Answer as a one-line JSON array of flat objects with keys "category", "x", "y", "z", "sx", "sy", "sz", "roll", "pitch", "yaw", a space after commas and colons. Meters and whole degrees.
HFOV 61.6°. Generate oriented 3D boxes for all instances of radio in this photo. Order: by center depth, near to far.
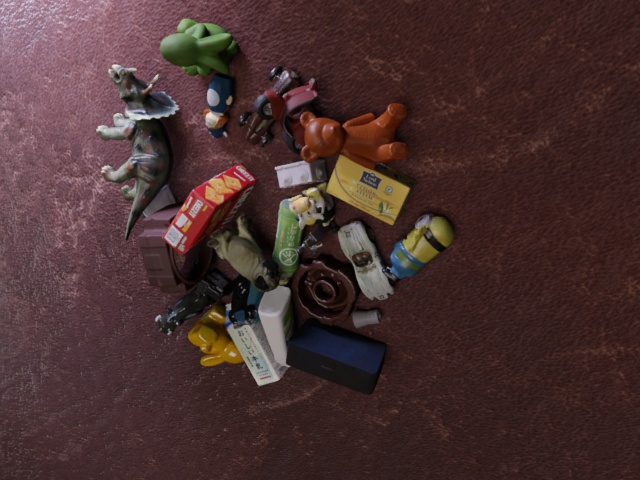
[{"category": "radio", "x": 0.043, "y": 0.282, "z": 1.331, "sx": 0.230, "sy": 0.131, "sz": 0.073, "roll": 18, "pitch": 117, "yaw": 16}]

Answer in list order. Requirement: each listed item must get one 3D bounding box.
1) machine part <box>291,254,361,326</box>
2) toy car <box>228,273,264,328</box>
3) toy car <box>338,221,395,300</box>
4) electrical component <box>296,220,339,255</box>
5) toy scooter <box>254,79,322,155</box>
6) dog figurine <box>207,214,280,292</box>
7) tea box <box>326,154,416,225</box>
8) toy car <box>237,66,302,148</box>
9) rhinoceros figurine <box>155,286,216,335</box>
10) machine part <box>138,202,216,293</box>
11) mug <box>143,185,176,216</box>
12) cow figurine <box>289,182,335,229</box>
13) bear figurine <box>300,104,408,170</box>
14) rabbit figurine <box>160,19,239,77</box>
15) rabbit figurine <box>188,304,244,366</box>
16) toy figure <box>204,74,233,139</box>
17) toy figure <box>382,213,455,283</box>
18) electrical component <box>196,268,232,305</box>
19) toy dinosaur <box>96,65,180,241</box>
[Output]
[{"category": "machine part", "x": 0.015, "y": 0.121, "z": 1.321, "sx": 0.180, "sy": 0.056, "sz": 0.179, "roll": 9, "pitch": 115, "yaw": 21}, {"category": "toy car", "x": -0.166, "y": 0.152, "z": 1.379, "sx": 0.109, "sy": 0.161, "sz": 0.102, "roll": -21, "pitch": 144, "yaw": 37}, {"category": "toy car", "x": 0.109, "y": 0.050, "z": 1.250, "sx": 0.074, "sy": 0.056, "sz": 0.201, "roll": -20, "pitch": 101, "yaw": 29}, {"category": "electrical component", "x": -0.002, "y": -0.004, "z": 1.257, "sx": 0.045, "sy": 0.102, "sz": 0.078, "roll": 48, "pitch": 147, "yaw": 2}, {"category": "toy scooter", "x": -0.040, "y": -0.269, "z": 1.145, "sx": 0.135, "sy": 0.075, "sz": 0.183, "roll": -34, "pitch": 137, "yaw": 13}, {"category": "dog figurine", "x": -0.178, "y": 0.054, "z": 1.321, "sx": 0.121, "sy": 0.172, "sz": 0.190, "roll": -33, "pitch": 86, "yaw": -7}, {"category": "tea box", "x": 0.111, "y": -0.117, "z": 1.173, "sx": 0.170, "sy": 0.068, "sz": 0.098, "roll": 27, "pitch": 120, "yaw": 12}, {"category": "toy car", "x": -0.113, "y": -0.294, "z": 1.208, "sx": 0.089, "sy": 0.053, "sz": 0.202, "roll": 43, "pitch": 120, "yaw": -2}, {"category": "rhinoceros figurine", "x": -0.374, "y": 0.196, "z": 1.489, "sx": 0.190, "sy": 0.112, "sz": 0.073, "roll": -36, "pitch": 96, "yaw": 23}, {"category": "machine part", "x": -0.352, "y": 0.017, "z": 1.352, "sx": 0.087, "sy": 0.201, "sz": 0.200, "roll": -1, "pitch": 110, "yaw": 20}, {"category": "mug", "x": -0.426, "y": -0.078, "z": 1.417, "sx": 0.110, "sy": 0.081, "sz": 0.107, "roll": -13, "pitch": 112, "yaw": 26}, {"category": "cow figurine", "x": -0.016, "y": -0.065, "z": 1.192, "sx": 0.068, "sy": 0.167, "sz": 0.098, "roll": -20, "pitch": 101, "yaw": 23}, {"category": "bear figurine", "x": 0.064, "y": -0.212, "z": 1.086, "sx": 0.196, "sy": 0.132, "sz": 0.120, "roll": 5, "pitch": 81, "yaw": -20}, {"category": "rabbit figurine", "x": -0.262, "y": -0.400, "z": 1.158, "sx": 0.159, "sy": 0.170, "sz": 0.121, "roll": 17, "pitch": 117, "yaw": 17}, {"category": "rabbit figurine", "x": -0.278, "y": 0.290, "z": 1.488, "sx": 0.173, "sy": 0.122, "sz": 0.162, "roll": 35, "pitch": 125, "yaw": -15}, {"category": "toy figure", "x": -0.240, "y": -0.308, "z": 1.255, "sx": 0.064, "sy": 0.058, "sz": 0.154, "roll": 50, "pitch": 133, "yaw": 45}, {"category": "toy figure", "x": 0.216, "y": 0.020, "z": 1.178, "sx": 0.089, "sy": 0.082, "sz": 0.180, "roll": 30, "pitch": 114, "yaw": -12}, {"category": "electrical component", "x": -0.295, "y": 0.113, "z": 1.443, "sx": 0.119, "sy": 0.075, "sz": 0.047, "roll": 36, "pitch": 121, "yaw": 9}, {"category": "toy dinosaur", "x": -0.421, "y": -0.208, "z": 1.300, "sx": 0.192, "sy": 0.131, "sz": 0.404, "roll": -5, "pitch": 100, "yaw": 19}]
